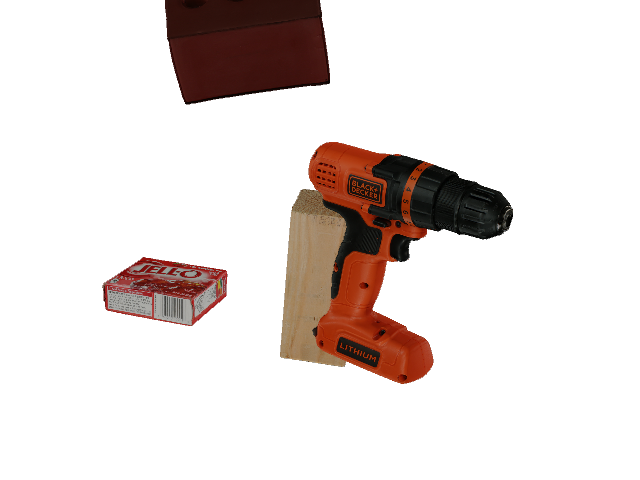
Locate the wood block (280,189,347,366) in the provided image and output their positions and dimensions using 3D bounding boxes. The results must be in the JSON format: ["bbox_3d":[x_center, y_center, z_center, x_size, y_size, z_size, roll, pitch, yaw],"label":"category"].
[{"bbox_3d":[0.004,0.048,1.391,0.090,0.206,0.090,8,23,6],"label":"wood block"}]

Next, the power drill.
[{"bbox_3d":[0.067,0.021,0.895,0.185,0.188,0.057,20,25,33],"label":"power drill"}]

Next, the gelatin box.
[{"bbox_3d":[-0.138,0.044,0.957,0.089,0.030,0.073,9,21,18],"label":"gelatin box"}]

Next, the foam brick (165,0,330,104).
[{"bbox_3d":[-0.037,-0.110,0.543,0.078,0.053,0.051,-8,-31,3],"label":"foam brick"}]
